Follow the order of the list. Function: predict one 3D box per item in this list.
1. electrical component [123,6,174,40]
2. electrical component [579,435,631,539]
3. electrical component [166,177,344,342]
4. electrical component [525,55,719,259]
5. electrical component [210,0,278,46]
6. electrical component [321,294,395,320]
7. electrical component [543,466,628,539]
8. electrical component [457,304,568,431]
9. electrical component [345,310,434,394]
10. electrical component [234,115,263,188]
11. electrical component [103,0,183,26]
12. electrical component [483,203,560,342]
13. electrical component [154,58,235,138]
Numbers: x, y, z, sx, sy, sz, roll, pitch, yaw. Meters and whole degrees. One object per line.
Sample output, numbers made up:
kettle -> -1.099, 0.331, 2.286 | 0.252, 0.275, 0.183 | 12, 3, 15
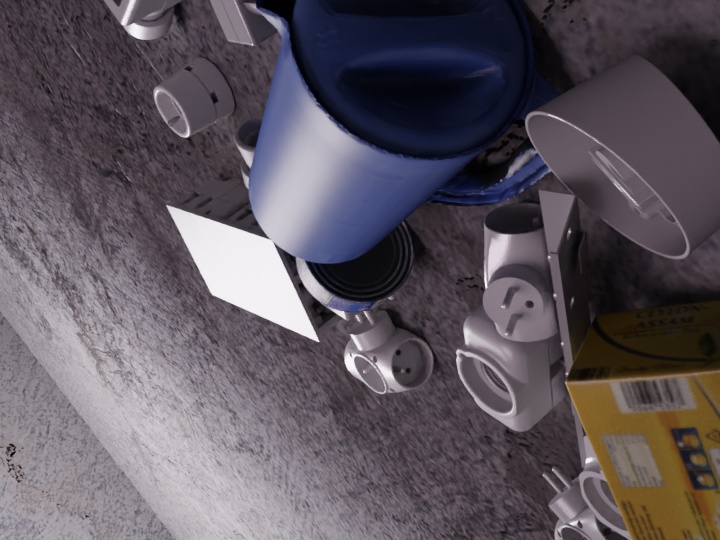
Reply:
electrical component -> -0.173, -0.219, 0.875 | 0.045, 0.045, 0.055 | 50, 156, 7
electrical component -> 0.184, 0.137, 0.713 | 0.050, 0.056, 0.089 | 28, 146, 42
electrical component -> -0.087, -0.016, 0.976 | 0.186, 0.060, 0.105 | 19, 139, 51
electrical component -> 0.132, -0.051, 0.512 | 0.099, 0.064, 0.099 | 53, -174, -8
electrical component -> -0.065, -0.189, 0.720 | 0.077, 0.047, 0.065 | 23, 143, 51
electrical component -> 0.000, 0.000, 0.861 | 0.076, 0.047, 0.083 | 31, 148, 39
electrical component -> 0.169, 0.181, 0.811 | 0.079, 0.044, 0.077 | 48, 155, 9
electrical component -> 0.107, 0.062, 0.743 | 0.054, 0.059, 0.095 | 32, 148, 38
electrical component -> 0.016, 0.062, 0.920 | 0.077, 0.044, 0.079 | 3, 125, 59
electrical component -> -0.076, -0.092, 0.876 | 0.045, 0.045, 0.055 | 36, 151, 32
electrical component -> -0.143, -0.220, 0.767 | 0.050, 0.089, 0.056 | 54, 156, -3
electrical component -> 0.097, 0.010, 0.658 | 0.043, 0.079, 0.077 | 1, 120, 20
electrical component -> -0.142, -0.145, 0.917 | 0.055, 0.047, 0.055 | 40, 153, 26
